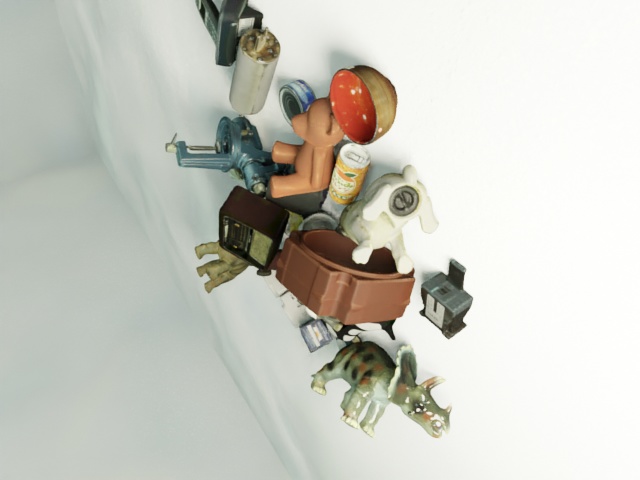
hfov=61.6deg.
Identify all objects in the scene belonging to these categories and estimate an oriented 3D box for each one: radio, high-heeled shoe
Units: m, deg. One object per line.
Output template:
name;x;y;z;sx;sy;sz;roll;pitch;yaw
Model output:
radio;-0.147;-0.019;1.152;0.131;0.073;0.229;28;156;0
high-heeled shoe;0.056;0.139;1.101;0.249;0.086;0.145;11;144;41

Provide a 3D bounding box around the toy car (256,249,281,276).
toy car;-0.084;0.049;1.291;0.202;0.053;0.089;4;101;37

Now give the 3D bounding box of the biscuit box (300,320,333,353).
biscuit box;-0.011;0.236;1.317;0.063;0.059;0.202;62;173;11

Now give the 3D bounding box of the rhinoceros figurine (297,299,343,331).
rhinoceros figurine;0.010;0.112;1.026;0.112;0.073;0.190;39;178;-9

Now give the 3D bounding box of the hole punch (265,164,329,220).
hole punch;-0.037;-0.111;1.070;0.116;0.092;0.142;27;150;-1

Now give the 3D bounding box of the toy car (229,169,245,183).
toy car;-0.185;-0.173;1.313;0.202;0.056;0.073;30;140;50

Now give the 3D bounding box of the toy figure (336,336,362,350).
toy figure;0.054;0.211;1.240;0.064;0.058;0.154;-39;75;26

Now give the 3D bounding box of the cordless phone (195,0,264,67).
cordless phone;-0.190;-0.441;1.022;0.184;0.089;0.146;60;156;16

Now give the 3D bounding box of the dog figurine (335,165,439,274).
dog figurine;0.093;-0.055;0.860;0.172;0.121;0.191;-60;22;15

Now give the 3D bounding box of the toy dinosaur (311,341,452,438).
toy dinosaur;0.095;0.273;1.099;0.131;0.192;0.405;41;171;-26

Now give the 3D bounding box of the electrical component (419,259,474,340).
electrical component;0.198;0.089;0.836;0.075;0.048;0.119;44;152;35

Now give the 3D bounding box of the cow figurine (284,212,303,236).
cow figurine;-0.053;-0.026;1.187;0.167;0.068;0.098;61;156;5

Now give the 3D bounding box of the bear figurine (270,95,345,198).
bear figurine;-0.021;-0.165;0.910;0.195;0.132;0.120;94;176;-62

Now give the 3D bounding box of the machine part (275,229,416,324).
machine part;0.044;0.054;0.911;0.201;0.201;0.087;37;119;45

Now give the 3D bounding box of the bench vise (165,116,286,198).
bench vise;-0.203;-0.174;1.145;0.129;0.240;0.223;-46;52;55

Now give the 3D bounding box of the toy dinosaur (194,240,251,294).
toy dinosaur;-0.226;0.028;1.428;0.105;0.198;0.471;60;156;9

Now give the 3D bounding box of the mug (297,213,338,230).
mug;-0.002;-0.003;1.091;0.107;0.109;0.080;158;122;-68

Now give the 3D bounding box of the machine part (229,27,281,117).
machine part;-0.127;-0.316;1.029;0.079;0.079;0.243;58;156;11
